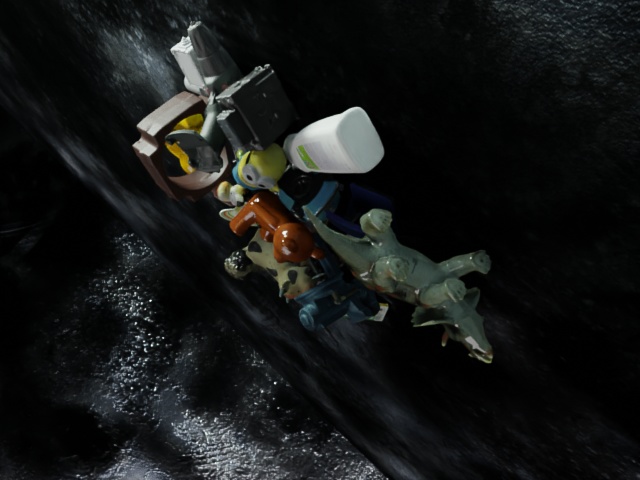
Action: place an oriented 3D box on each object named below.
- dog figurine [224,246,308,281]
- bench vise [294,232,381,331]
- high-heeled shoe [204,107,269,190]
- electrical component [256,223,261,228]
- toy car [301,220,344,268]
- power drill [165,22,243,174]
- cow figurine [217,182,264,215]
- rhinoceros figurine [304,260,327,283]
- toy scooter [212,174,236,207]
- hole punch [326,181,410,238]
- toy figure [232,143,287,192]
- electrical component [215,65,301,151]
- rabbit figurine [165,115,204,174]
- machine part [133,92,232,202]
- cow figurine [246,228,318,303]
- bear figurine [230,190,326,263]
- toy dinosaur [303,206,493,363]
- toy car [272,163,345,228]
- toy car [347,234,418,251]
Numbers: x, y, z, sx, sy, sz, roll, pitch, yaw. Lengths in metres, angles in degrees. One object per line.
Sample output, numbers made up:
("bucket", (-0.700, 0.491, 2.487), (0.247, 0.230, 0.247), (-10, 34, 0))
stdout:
("dog figurine", (-0.131, 0.061, 1.387), (0.172, 0.190, 0.121), (41, 158, 4))
("bench vise", (0.024, 0.076, 1.155), (0.240, 0.224, 0.129), (60, 157, 5))
("high-heeled shoe", (-0.148, -0.206, 1.154), (0.248, 0.145, 0.086), (25, -171, -38))
("electrical component", (-0.097, -0.081, 1.190), (0.048, 0.075, 0.119), (60, 142, 42))
("toy car", (-0.003, -0.004, 1.235), (0.089, 0.053, 0.201), (22, 147, 38))
("power drill", (-0.198, -0.239, 0.965), (0.086, 0.207, 0.231), (-6, 143, 28))
("cow figurine", (-0.151, -0.092, 1.244), (0.167, 0.068, 0.098), (22, 157, -38))
("rhinoceros figurine", (-0.008, 0.105, 1.357), (0.073, 0.112, 0.190), (38, 165, 21))
("toy scooter", (-0.229, -0.136, 1.352), (0.135, 0.075, 0.183), (25, 161, 24))
("hole punch", (0.084, -0.031, 0.993), (0.142, 0.092, 0.115), (24, 154, 34))
("toy figure", (-0.122, -0.141, 1.041), (0.082, 0.089, 0.180), (9, -179, -19))
("electrical component", (-0.113, -0.221, 0.935), (0.058, 0.134, 0.114), (9, 139, 52))
("rabbit figurine", (-0.329, -0.228, 1.293), (0.173, 0.122, 0.162), (64, 165, -19))
("machine part", (-0.287, -0.203, 1.175), (0.087, 0.201, 0.200), (30, 156, 37))
("cow figurine", (-0.089, 0.058, 1.250), (0.195, 0.127, 0.085), (32, 171, 21))
("bear figurine", (-0.083, -0.007, 1.085), (0.120, 0.132, 0.196), (12, -144, -43))
("toy dinosaur", (0.135, 0.056, 0.906), (0.405, 0.131, 0.192), (29, 150, -6))
("toy car", (-0.017, -0.085, 1.057), (0.162, 0.109, 0.102), (35, 176, 44))
("toy car", (0.133, 0.038, 1.063), (0.202, 0.056, 0.073), (27, 152, 37))
